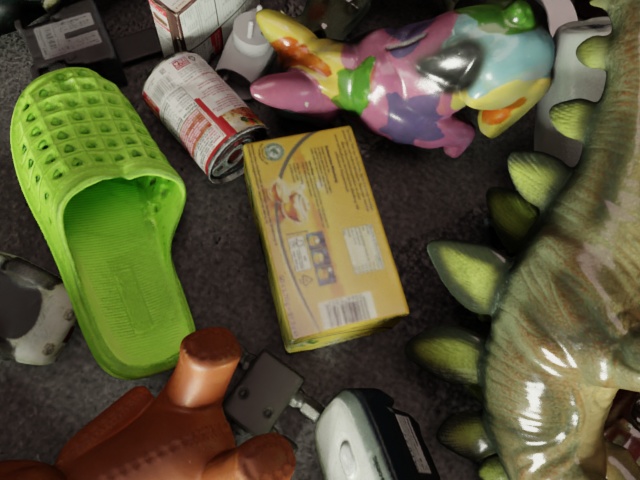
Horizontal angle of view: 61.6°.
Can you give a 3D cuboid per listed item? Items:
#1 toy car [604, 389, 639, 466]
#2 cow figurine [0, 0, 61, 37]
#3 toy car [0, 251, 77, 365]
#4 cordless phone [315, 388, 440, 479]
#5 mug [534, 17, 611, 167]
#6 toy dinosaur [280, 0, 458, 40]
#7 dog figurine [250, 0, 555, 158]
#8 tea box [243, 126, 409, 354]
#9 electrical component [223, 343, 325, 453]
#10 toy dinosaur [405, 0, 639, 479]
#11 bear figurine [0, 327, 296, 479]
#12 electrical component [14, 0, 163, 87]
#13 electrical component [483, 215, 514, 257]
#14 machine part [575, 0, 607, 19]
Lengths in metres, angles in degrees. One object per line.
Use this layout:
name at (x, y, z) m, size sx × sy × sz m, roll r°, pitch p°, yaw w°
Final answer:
toy car at (0.264, 0.134, 0.432) m, size 0.202 × 0.053 × 0.089 m, roll -40°, pitch 75°, yaw -16°
cow figurine at (-0.310, -0.220, 0.503) m, size 0.098 × 0.068 × 0.167 m, roll 30°, pitch 71°, yaw -1°
toy car at (-0.284, 0.032, 0.416) m, size 0.202 × 0.056 × 0.073 m, roll 23°, pitch 76°, yaw 4°
cordless phone at (-0.003, 0.203, 0.369) m, size 0.184 × 0.088 × 0.147 m, roll -33°, pitch 52°, yaw 14°
mug at (0.221, -0.127, 0.445) m, size 0.081 × 0.107 × 0.109 m, roll -1°, pitch 33°, yaw 15°
toy dinosaur at (0.120, -0.318, 0.460) m, size 0.192 × 0.405 × 0.131 m, roll 39°, pitch 40°, yaw -11°
dog figurine at (0.054, -0.147, 0.455) m, size 0.219 × 0.191 × 0.108 m, roll 6°, pitch 75°, yaw -20°
tea box at (-0.001, -0.001, 0.447) m, size 0.098 × 0.068 × 0.169 m, roll -10°, pitch 70°, yaw -10°
electrical component at (-0.046, 0.123, 0.422) m, size 0.094 × 0.021 × 0.063 m, roll 36°, pitch 71°, yaw 8°
toy dinosaur at (0.164, 0.049, 0.348) m, size 0.199 × 0.105 × 0.470 m, roll 21°, pitch 104°, yaw 37°
bear figurine at (-0.136, 0.143, 0.321) m, size 0.196 × 0.132 × 0.120 m, roll -2°, pitch 51°, yaw -43°
electrical component at (-0.211, -0.180, 0.506) m, size 0.119 × 0.047 × 0.075 m, roll -19°, pitch 74°, yaw -10°
electrical component at (0.207, -0.019, 0.437) m, size 0.115 × 0.134 × 0.058 m, roll -16°, pitch 98°, yaw -47°
machine part at (0.400, -0.292, 0.585) m, size 0.201 × 0.087 × 0.201 m, roll 21°, pitch 69°, yaw 1°
